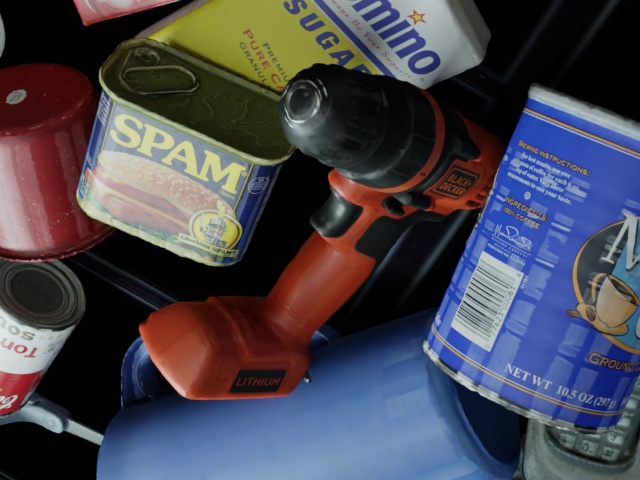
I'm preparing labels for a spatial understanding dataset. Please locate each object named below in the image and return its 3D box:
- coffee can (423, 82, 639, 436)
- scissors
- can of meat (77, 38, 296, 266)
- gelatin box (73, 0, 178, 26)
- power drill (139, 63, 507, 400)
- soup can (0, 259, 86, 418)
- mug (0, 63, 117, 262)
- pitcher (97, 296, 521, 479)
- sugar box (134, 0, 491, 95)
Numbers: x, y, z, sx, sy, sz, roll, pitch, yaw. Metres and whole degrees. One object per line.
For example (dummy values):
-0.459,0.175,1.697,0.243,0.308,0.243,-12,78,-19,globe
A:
0.123,0.008,0.517,0.103,0.102,0.140,22,101,4,coffee can
-0.210,0.138,0.793,0.201,0.016,0.096,37,127,-7,scissors
-0.070,-0.042,0.551,0.102,0.057,0.084,24,131,-2,can of meat
-0.107,-0.164,0.559,0.073,0.030,0.089,-9,117,24,gelatin box
-0.003,0.001,0.526,0.188,0.184,0.057,-46,62,20,power drill
-0.206,0.063,0.713,0.068,0.068,0.102,35,124,-5,soup can
-0.150,-0.051,0.610,0.117,0.093,0.081,-18,130,-16,mug
-0.011,0.118,0.654,0.243,0.145,0.149,-24,130,25,pitcher
-0.011,-0.101,0.557,0.176,0.048,0.093,-22,114,30,sugar box
